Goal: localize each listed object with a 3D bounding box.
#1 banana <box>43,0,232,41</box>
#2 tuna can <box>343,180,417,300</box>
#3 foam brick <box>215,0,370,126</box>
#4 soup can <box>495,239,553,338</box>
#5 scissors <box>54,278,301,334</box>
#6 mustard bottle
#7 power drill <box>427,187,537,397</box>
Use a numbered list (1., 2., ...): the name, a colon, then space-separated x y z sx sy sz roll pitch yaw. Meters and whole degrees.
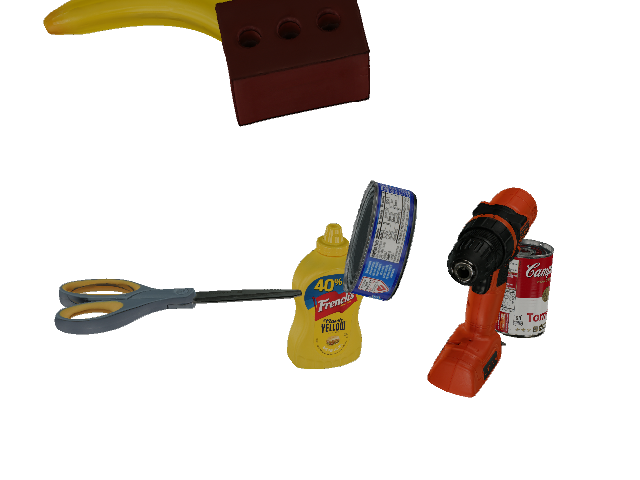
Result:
1. banana: -0.143 -0.197 0.930 0.198 0.037 0.069 10 47 15
2. tuna can: 0.044 0.001 0.791 0.033 0.086 0.086 14 -1 -6
3. foam brick: -0.015 -0.105 0.594 0.078 0.053 0.051 -13 -22 -1
4. soup can: 0.235 0.056 1.254 0.068 0.102 0.068 2 16 -1
5. scissors: -0.124 0.054 0.857 0.202 0.016 0.096 3 22 15
6. mustard bottle: 0.011 0.069 1.361 0.096 0.192 0.058 -5 25 -19
7. power drill: 0.154 0.056 1.037 0.057 0.188 0.184 21 29 20
